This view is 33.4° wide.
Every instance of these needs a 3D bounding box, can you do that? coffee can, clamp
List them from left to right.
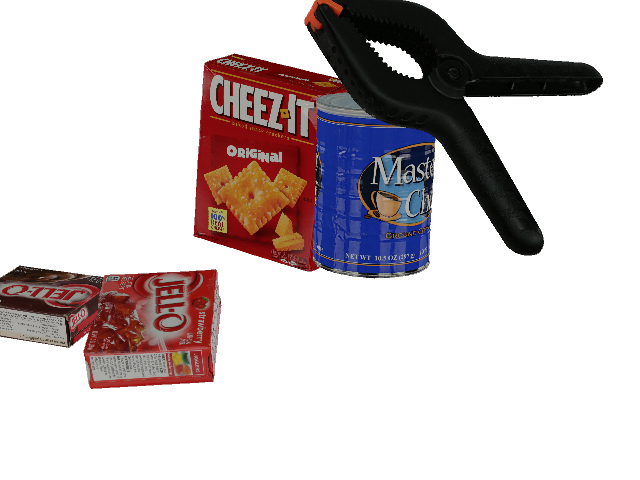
[{"bbox_3d":[0.046,-0.050,0.910,0.103,0.140,0.103,1,16,-1],"label":"coffee can"},{"bbox_3d":[0.082,-0.091,0.699,0.210,0.164,0.036,24,-32,-9],"label":"clamp"}]

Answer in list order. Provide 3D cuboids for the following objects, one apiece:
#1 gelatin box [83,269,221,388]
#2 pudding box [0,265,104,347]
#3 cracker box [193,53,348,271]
[{"bbox_3d":[-0.099,0.051,0.647,0.073,0.030,0.089,-3,29,0],"label":"gelatin box"},{"bbox_3d":[-0.262,0.061,1.008,0.114,0.039,0.090,4,20,19],"label":"pudding box"},{"bbox_3d":[-0.057,-0.088,1.212,0.164,0.214,0.072,17,26,25],"label":"cracker box"}]
